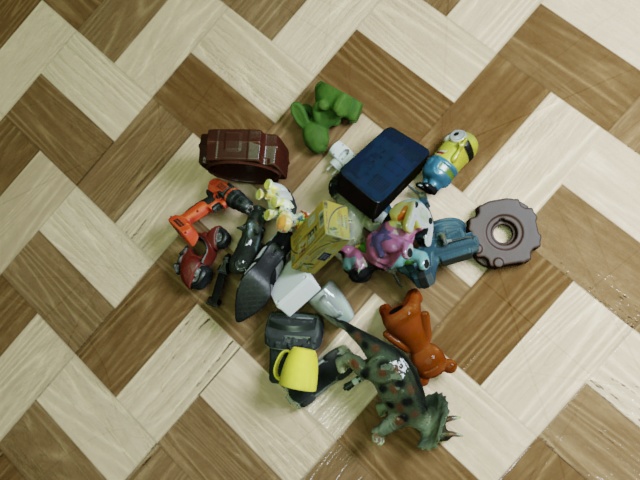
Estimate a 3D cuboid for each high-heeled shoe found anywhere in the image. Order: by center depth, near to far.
[{"bbox_3d":[-0.142,0.084,1.341,0.086,0.145,0.248,34,94,-7],"label":"high-heeled shoe"}]

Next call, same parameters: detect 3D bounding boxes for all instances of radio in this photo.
[{"bbox_3d":[0.150,-0.167,1.299,0.131,0.073,0.229,37,58,14],"label":"radio"}]

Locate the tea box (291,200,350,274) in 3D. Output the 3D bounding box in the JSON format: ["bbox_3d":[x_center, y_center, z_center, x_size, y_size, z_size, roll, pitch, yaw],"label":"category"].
[{"bbox_3d":[-0.003,-0.004,1.251,0.068,0.169,0.098,15,55,-24],"label":"tea box"}]

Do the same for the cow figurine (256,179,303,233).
[{"bbox_3d":[-0.091,-0.074,1.347,0.068,0.098,0.167,-49,47,26],"label":"cow figurine"}]

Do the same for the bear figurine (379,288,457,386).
[{"bbox_3d":[0.233,0.233,1.277,0.120,0.132,0.195,-33,99,15],"label":"bear figurine"}]

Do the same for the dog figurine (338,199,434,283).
[{"bbox_3d":[0.137,0.004,1.233,0.219,0.108,0.191,-4,70,39],"label":"dog figurine"}]

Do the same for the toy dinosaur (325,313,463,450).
[{"bbox_3d":[0.168,0.320,1.214,0.192,0.131,0.404,-29,93,27],"label":"toy dinosaur"}]

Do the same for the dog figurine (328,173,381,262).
[{"bbox_3d":[0.062,-0.057,1.356,0.172,0.121,0.191,-57,35,34],"label":"dog figurine"}]

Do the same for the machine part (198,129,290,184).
[{"bbox_3d":[-0.187,-0.204,1.347,0.201,0.201,0.087,2,83,10],"label":"machine part"}]

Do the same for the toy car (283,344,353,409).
[{"bbox_3d":[0.001,0.337,1.323,0.202,0.056,0.073,-37,85,5],"label":"toy car"}]

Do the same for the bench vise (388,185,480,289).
[{"bbox_3d":[0.254,-0.008,1.292,0.224,0.128,0.241,-25,55,21],"label":"bench vise"}]

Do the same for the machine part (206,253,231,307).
[{"bbox_3d":[-0.257,0.104,1.391,0.039,0.084,0.138,17,95,-12],"label":"machine part"}]

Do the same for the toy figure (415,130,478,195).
[{"bbox_3d":[0.313,-0.189,1.318,0.082,0.089,0.180,32,87,42],"label":"toy figure"}]

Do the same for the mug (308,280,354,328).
[{"bbox_3d":[0.036,0.162,1.316,0.081,0.109,0.107,-43,91,-2],"label":"mug"}]

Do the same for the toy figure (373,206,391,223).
[{"bbox_3d":[0.160,-0.021,1.340,0.064,0.058,0.154,-15,81,40],"label":"toy figure"}]

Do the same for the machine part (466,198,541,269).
[{"bbox_3d":[0.440,-0.016,1.290,0.179,0.056,0.179,-1,82,9],"label":"machine part"}]

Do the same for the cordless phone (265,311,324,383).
[{"bbox_3d":[-0.067,0.274,1.340,0.147,0.089,0.184,3,95,8],"label":"cordless phone"}]

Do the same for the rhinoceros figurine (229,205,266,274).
[{"bbox_3d":[-0.182,0.002,1.365,0.073,0.112,0.190,11,65,16],"label":"rhinoceros figurine"}]

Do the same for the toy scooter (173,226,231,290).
[{"bbox_3d":[-0.326,0.032,1.408,0.135,0.075,0.184,26,85,12],"label":"toy scooter"}]

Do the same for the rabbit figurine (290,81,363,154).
[{"bbox_3d":[0.001,-0.311,1.376,0.159,0.121,0.170,31,104,16],"label":"rabbit figurine"}]
